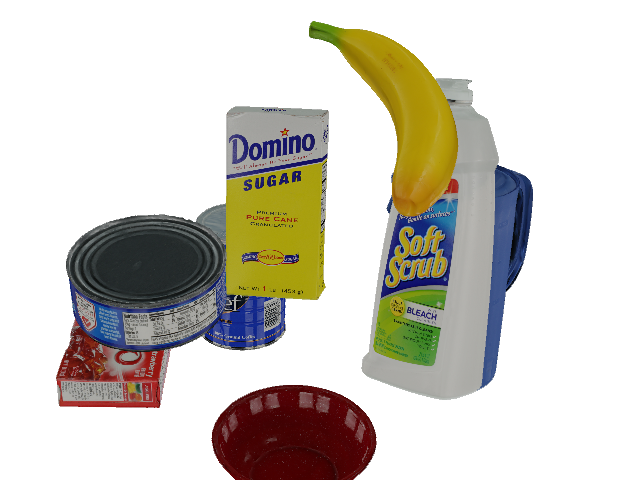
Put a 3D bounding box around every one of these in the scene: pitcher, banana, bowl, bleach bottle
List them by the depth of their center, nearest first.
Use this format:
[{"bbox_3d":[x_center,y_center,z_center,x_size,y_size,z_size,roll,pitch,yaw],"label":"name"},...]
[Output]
[{"bbox_3d":[0.050,-0.081,0.681,0.069,0.037,0.198,-11,43,-13],"label":"banana"},{"bbox_3d":[0.092,-0.005,0.864,0.103,0.251,0.067,13,15,42],"label":"bleach bottle"},{"bbox_3d":[-0.026,0.213,1.057,0.162,0.055,0.162,1,30,-1],"label":"bowl"},{"bbox_3d":[0.151,0.037,1.161,0.149,0.243,0.145,3,24,10],"label":"pitcher"}]

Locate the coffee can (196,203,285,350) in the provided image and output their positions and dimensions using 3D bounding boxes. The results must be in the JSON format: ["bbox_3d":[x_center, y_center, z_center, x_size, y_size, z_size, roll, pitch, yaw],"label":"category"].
[{"bbox_3d":[-0.090,0.040,1.227,0.103,0.140,0.103,1,26,-1],"label":"coffee can"}]

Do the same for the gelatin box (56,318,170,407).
[{"bbox_3d":[-0.151,0.086,0.793,0.073,0.030,0.089,1,31,-1],"label":"gelatin box"}]

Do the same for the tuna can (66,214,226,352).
[{"bbox_3d":[-0.094,0.022,0.583,0.086,0.034,0.086,1,34,-1],"label":"tuna can"}]

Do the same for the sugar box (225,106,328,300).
[{"bbox_3d":[-0.041,-0.035,1.004,0.093,0.176,0.048,3,16,8],"label":"sugar box"}]
